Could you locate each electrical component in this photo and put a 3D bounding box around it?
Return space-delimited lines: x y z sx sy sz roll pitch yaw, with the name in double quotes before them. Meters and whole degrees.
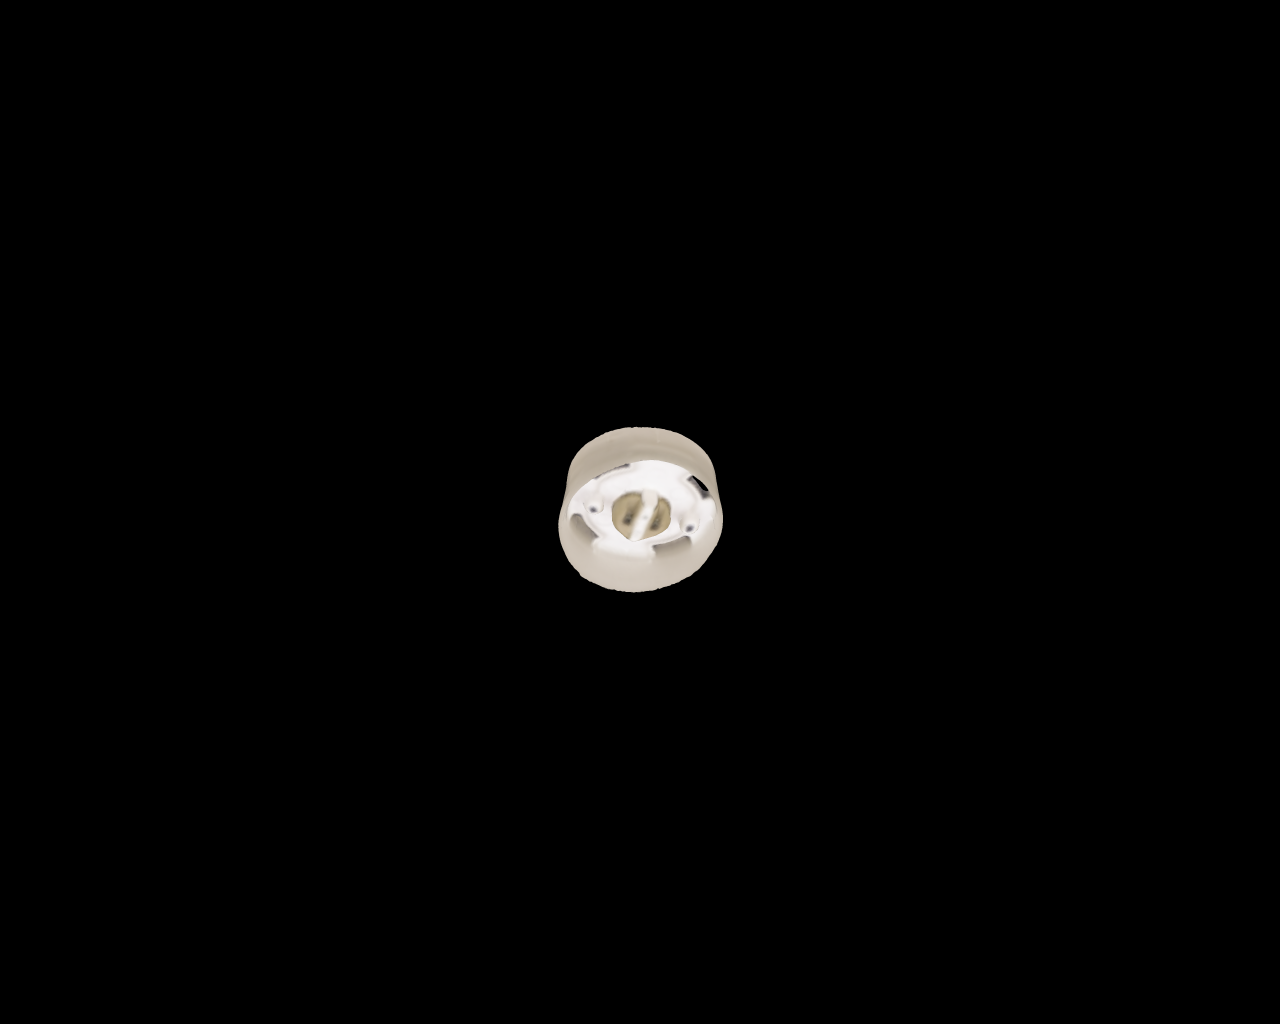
"electrical component" 0.001 -0.003 0.650 0.099 0.064 0.099 0 -40 0
